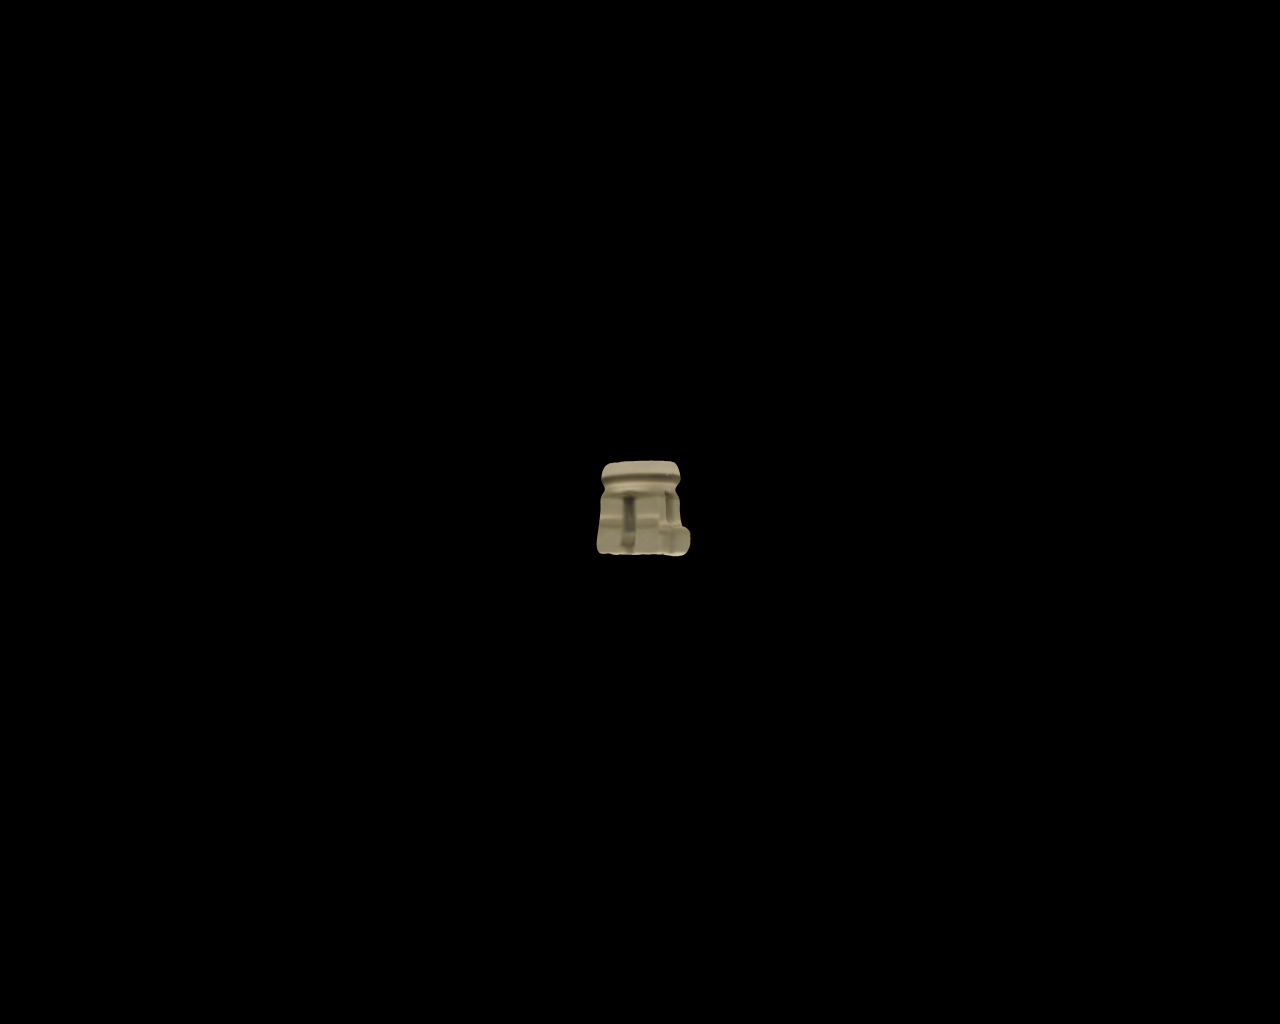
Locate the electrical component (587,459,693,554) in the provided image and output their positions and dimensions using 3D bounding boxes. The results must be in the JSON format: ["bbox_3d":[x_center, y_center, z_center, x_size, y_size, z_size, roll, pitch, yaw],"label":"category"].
[{"bbox_3d":[0.001,-0.003,0.650,0.066,0.055,0.048,-1,-4,23],"label":"electrical component"}]
